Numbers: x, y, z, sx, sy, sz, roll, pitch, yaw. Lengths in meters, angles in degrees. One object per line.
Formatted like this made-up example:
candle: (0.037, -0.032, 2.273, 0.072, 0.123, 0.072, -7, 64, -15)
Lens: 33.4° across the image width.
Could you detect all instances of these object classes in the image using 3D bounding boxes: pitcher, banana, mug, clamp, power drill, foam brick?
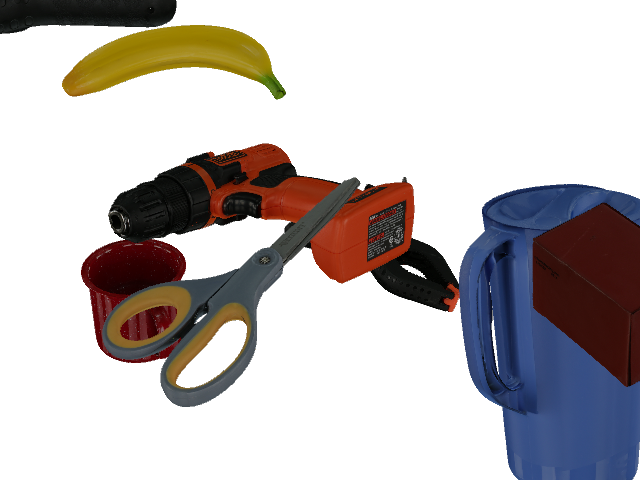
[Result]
pitcher: (0.194, 0.083, 0.866, 0.149, 0.243, 0.145, -1, 17, 12)
banana: (-0.130, -0.162, 0.957, 0.197, 0.069, 0.037, -1, -33, -4)
mug: (-0.160, 0.062, 0.963, 0.093, 0.081, 0.117, -19, 38, -27)
clamp: (0.071, 0.016, 1.247, 0.164, 0.036, 0.210, -21, 51, -39)
power drill: (-0.039, -0.023, 0.802, 0.188, 0.057, 0.184, 18, 29, 34)
foam brick: (0.155, 0.026, 0.560, 0.051, 0.053, 0.078, -24, 41, -18)
clamp: (-0.173, -0.141, 0.606, 0.171, 0.039, 0.120, -6, 23, -13)

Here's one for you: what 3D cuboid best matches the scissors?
scissors: (-0.053, 0.017, 0.624, 0.096, 0.016, 0.201, 11, 43, 17)
